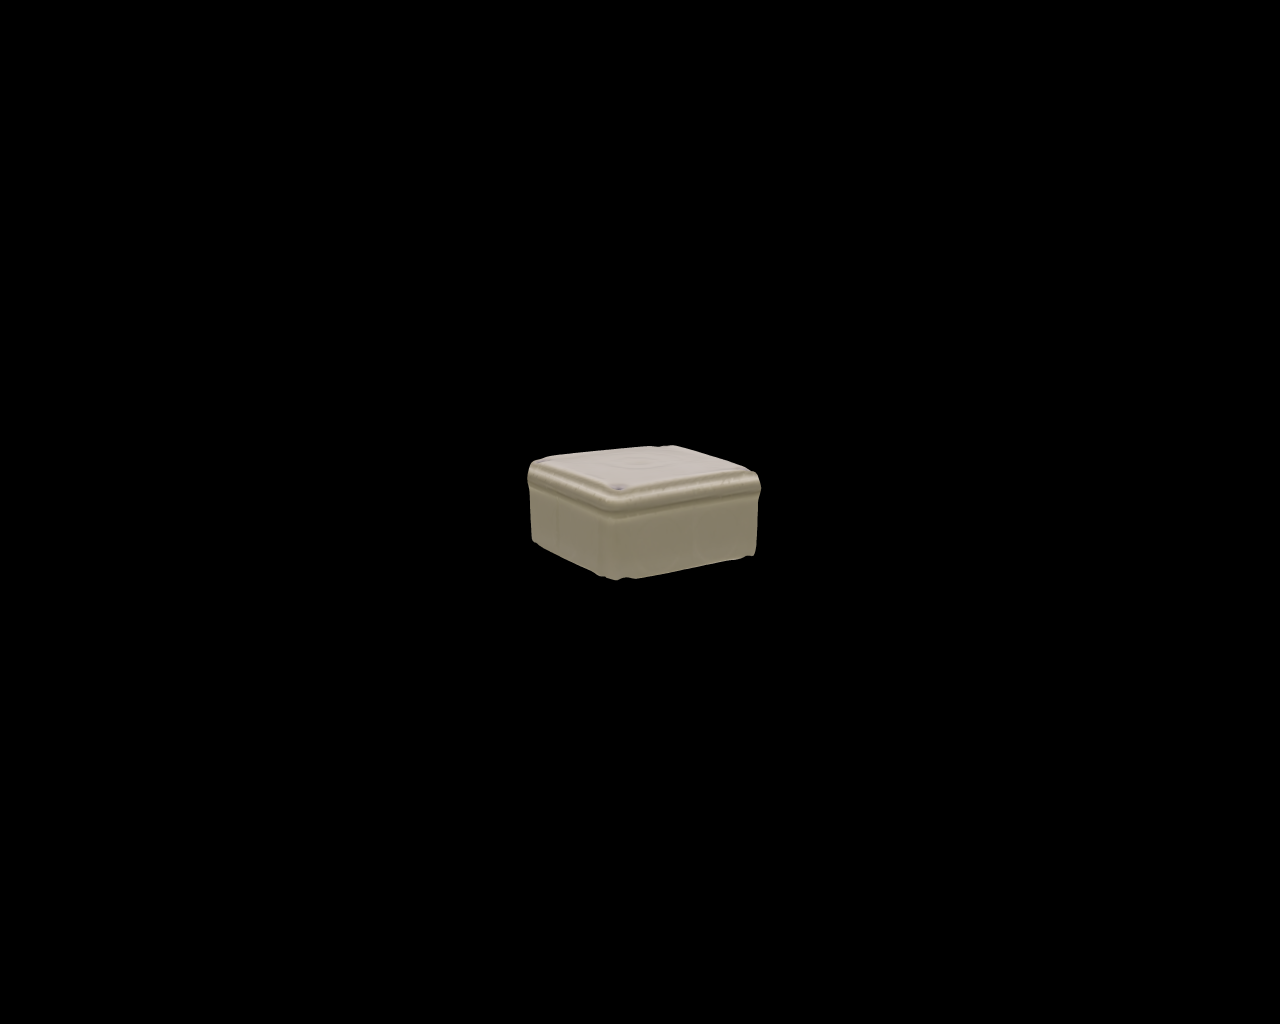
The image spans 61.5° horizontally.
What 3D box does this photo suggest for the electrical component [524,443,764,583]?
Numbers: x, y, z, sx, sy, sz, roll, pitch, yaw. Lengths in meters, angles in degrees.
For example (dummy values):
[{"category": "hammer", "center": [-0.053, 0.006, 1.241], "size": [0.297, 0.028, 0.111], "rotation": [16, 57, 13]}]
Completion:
[{"category": "electrical component", "center": [0.001, -0.003, 0.650], "size": [0.109, 0.056, 0.109], "rotation": [-8, 16, -31]}]
